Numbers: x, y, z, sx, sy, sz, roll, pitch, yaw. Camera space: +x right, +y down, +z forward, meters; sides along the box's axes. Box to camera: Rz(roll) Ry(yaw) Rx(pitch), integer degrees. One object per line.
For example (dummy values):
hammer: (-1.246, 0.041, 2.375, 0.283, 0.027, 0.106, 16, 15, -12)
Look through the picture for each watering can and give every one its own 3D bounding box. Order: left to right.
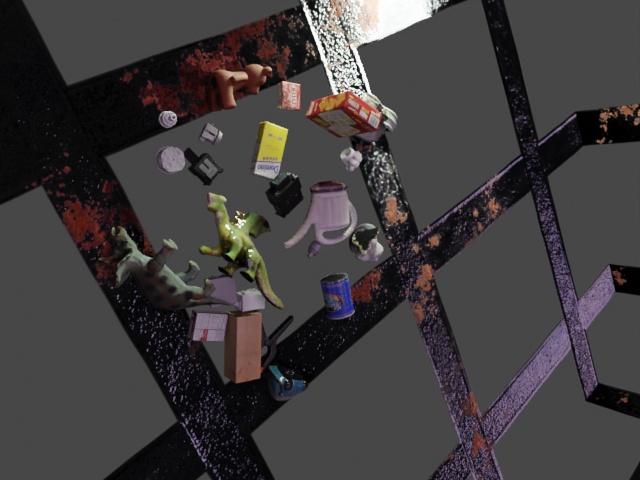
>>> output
watering can: (0.005, -0.090, 1.789, 0.350, 0.104, 0.223, -12, 99, -43)

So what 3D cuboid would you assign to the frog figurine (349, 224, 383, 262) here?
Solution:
frog figurine: (0.178, 0.016, 1.950, 0.157, 0.123, 0.139, 52, 48, -67)

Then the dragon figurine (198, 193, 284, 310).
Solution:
dragon figurine: (-0.221, 0.013, 1.618, 0.405, 0.121, 0.248, 44, 50, -22)
